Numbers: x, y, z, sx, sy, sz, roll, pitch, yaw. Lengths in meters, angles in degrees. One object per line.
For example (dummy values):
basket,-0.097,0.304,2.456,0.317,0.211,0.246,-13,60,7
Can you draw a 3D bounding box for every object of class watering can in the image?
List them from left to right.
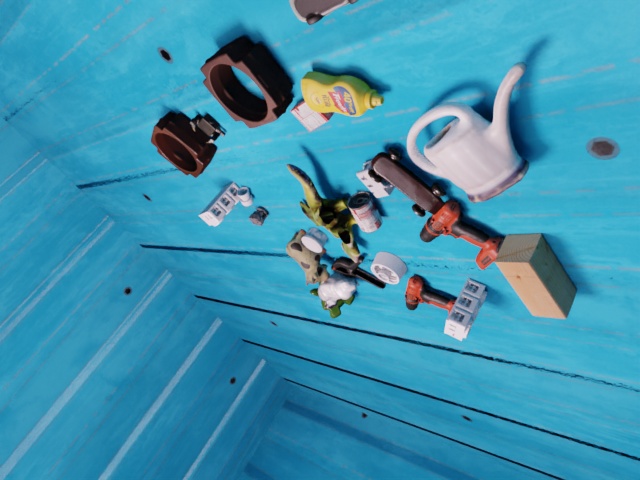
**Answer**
watering can,0.310,-0.186,0.985,0.223,0.106,0.344,40,-26,-12

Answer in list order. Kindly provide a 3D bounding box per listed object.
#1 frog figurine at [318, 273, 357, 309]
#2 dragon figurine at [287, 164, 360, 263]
frog figurine,0.064,0.166,1.840,0.138,0.125,0.156,-10,-24,-11
dragon figurine,0.005,-0.078,1.548,0.406,0.124,0.242,46,-20,-19
